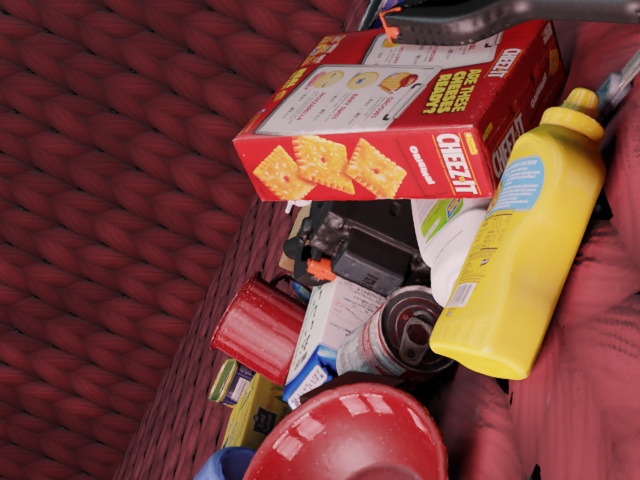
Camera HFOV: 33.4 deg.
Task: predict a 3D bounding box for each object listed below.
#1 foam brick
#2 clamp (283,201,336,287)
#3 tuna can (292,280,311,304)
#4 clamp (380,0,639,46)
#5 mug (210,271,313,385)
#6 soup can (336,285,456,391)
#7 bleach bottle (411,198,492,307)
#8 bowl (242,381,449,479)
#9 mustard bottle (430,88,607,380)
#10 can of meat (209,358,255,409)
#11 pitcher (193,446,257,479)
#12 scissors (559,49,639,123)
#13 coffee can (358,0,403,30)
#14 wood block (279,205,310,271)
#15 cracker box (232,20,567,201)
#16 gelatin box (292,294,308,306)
[{"bbox_3d":[0.030,0.132,0.787,0.051,0.053,0.078,-24,11,-29],"label":"foam brick"},{"bbox_3d":[-0.007,0.001,1.039,0.171,0.039,0.120,-86,14,-58],"label":"clamp"},{"bbox_3d":[0.014,0.049,1.129,0.086,0.086,0.034,-89,24,-69],"label":"tuna can"},{"bbox_3d":[0.148,-0.181,0.794,0.210,0.036,0.164,-15,32,14],"label":"clamp"},{"bbox_3d":[-0.044,0.082,1.063,0.117,0.081,0.093,-54,-9,-31],"label":"mug"},{"bbox_3d":[0.059,0.084,0.827,0.102,0.068,0.068,-50,17,60],"label":"soup can"},{"bbox_3d":[0.110,-0.017,0.834,0.103,0.068,0.250,-59,13,32],"label":"bleach bottle"},{"bbox_3d":[0.023,0.176,0.693,0.162,0.055,0.162,-22,46,24],"label":"bowl"},{"bbox_3d":[0.134,-0.009,0.676,0.191,0.058,0.096,-66,8,-9],"label":"mustard bottle"},{"bbox_3d":[-0.085,0.190,1.322,0.057,0.084,0.102,-66,9,-12],"label":"can of meat"},{"bbox_3d":[-0.113,0.320,1.003,0.243,0.144,0.149,-58,45,21],"label":"pitcher"},{"bbox_3d":[0.194,-0.105,0.728,0.202,0.016,0.096,-59,10,30],"label":"scissors"},{"bbox_3d":[0.119,-0.207,1.042,0.103,0.140,0.103,-62,9,17],"label":"coffee can"},{"bbox_3d":[0.041,-0.034,1.188,0.206,0.090,0.090,-54,13,52],"label":"wood block"},{"bbox_3d":[0.064,-0.102,0.837,0.214,0.072,0.164,2,40,35],"label":"cracker box"},{"bbox_3d":[-0.009,0.106,1.145,0.030,0.073,0.089,-58,10,35],"label":"gelatin box"}]
